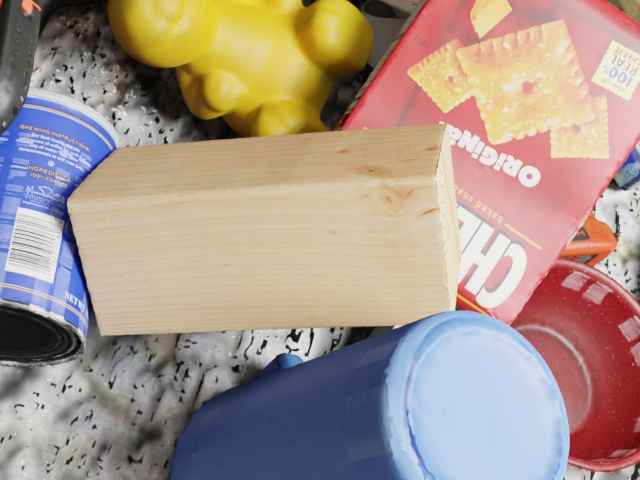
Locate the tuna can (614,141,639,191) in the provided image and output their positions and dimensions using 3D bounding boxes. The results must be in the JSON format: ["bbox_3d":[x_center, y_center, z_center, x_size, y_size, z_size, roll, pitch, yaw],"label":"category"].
[{"bbox_3d":[0.284,-0.077,0.900,0.086,0.086,0.034,-26,80,-32],"label":"tuna can"}]

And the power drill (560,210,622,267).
[{"bbox_3d":[0.149,-0.064,0.848,0.184,0.057,0.187,-3,69,-17],"label":"power drill"}]

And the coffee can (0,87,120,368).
[{"bbox_3d":[-0.182,-0.007,0.644,0.102,0.103,0.140,13,61,-18],"label":"coffee can"}]

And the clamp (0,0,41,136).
[{"bbox_3d":[-0.232,-0.058,0.609,0.165,0.036,0.210,13,71,32],"label":"clamp"}]

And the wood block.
[{"bbox_3d":[-0.027,-0.006,0.621,0.206,0.091,0.090,-3,24,13],"label":"wood block"}]

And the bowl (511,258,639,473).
[{"bbox_3d":[0.178,0.096,0.785,0.162,0.055,0.162,10,62,-20],"label":"bowl"}]

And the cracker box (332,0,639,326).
[{"bbox_3d":[0.107,-0.072,0.692,0.164,0.072,0.214,34,92,-4],"label":"cracker box"}]

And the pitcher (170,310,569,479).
[{"bbox_3d":[0.020,0.130,0.585,0.144,0.243,0.149,-33,89,-35],"label":"pitcher"}]

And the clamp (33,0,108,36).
[{"bbox_3d":[-0.204,-0.177,0.754,0.120,0.039,0.171,31,62,4],"label":"clamp"}]
